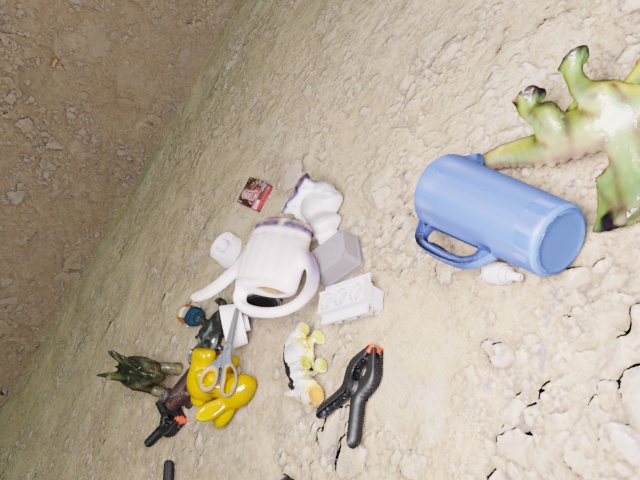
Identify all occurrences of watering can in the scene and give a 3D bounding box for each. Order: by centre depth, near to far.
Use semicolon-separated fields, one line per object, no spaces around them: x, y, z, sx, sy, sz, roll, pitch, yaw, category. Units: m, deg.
-0.139;0.057;1.134;0.347;0.102;0.228;0;62;35;watering can

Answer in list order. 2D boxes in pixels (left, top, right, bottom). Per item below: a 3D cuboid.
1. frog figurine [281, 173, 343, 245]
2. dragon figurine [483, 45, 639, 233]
0.004;-0.060;1.201;0.137;0.122;0.161;-47;69;5;frog figurine
0.378;-0.124;0.726;0.402;0.122;0.248;-46;39;47;dragon figurine
